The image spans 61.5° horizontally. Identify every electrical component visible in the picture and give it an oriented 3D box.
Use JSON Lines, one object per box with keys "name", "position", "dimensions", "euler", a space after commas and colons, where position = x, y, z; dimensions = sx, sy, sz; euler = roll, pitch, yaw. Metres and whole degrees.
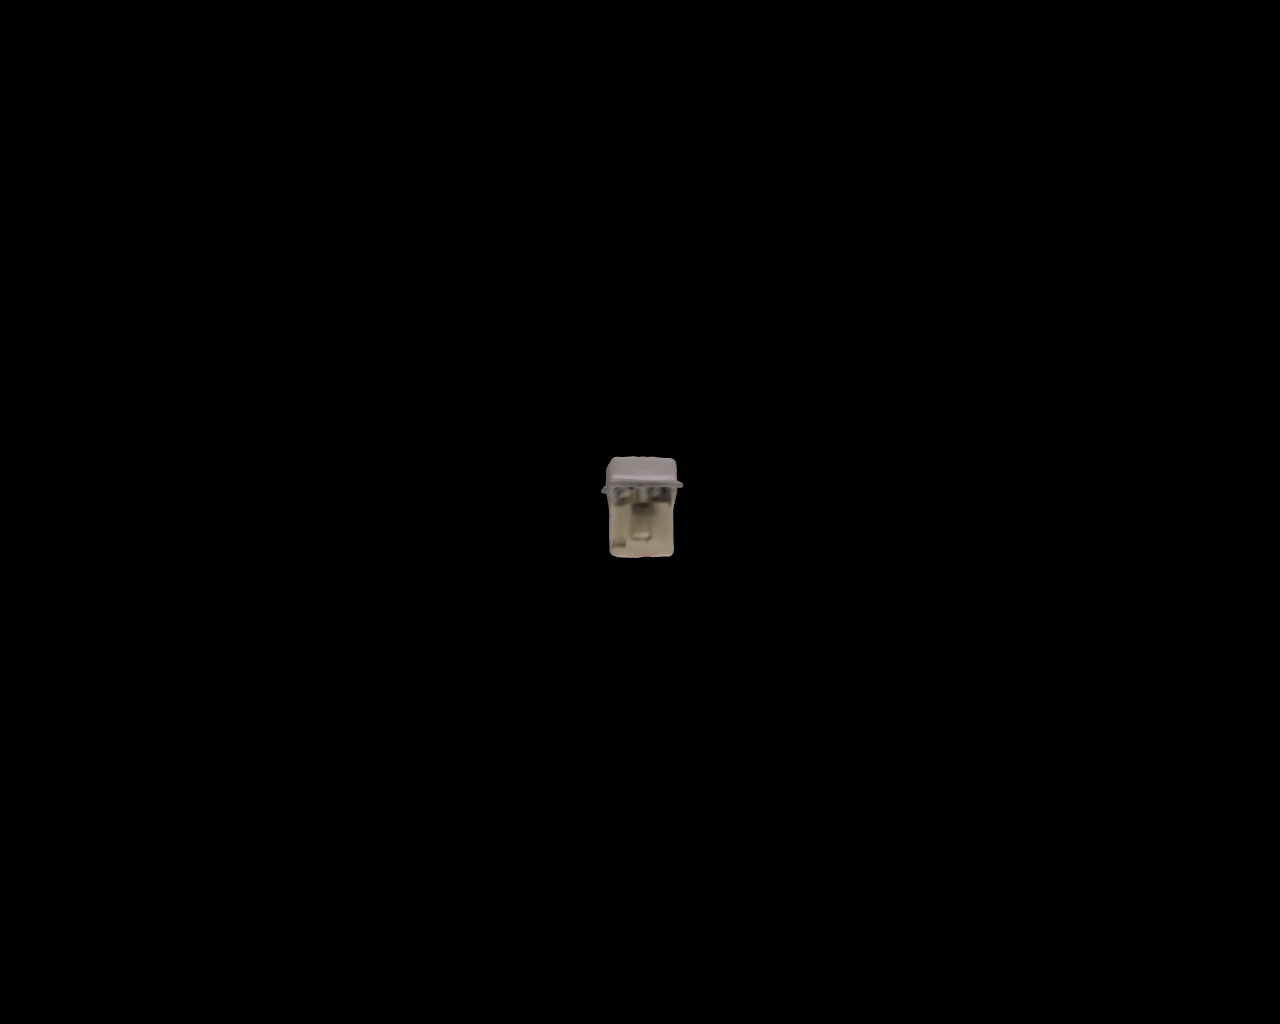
{"name": "electrical component", "position": [0.001, -0.003, 0.650], "dimensions": [0.042, 0.063, 0.081], "euler": [0, -2, -4]}
